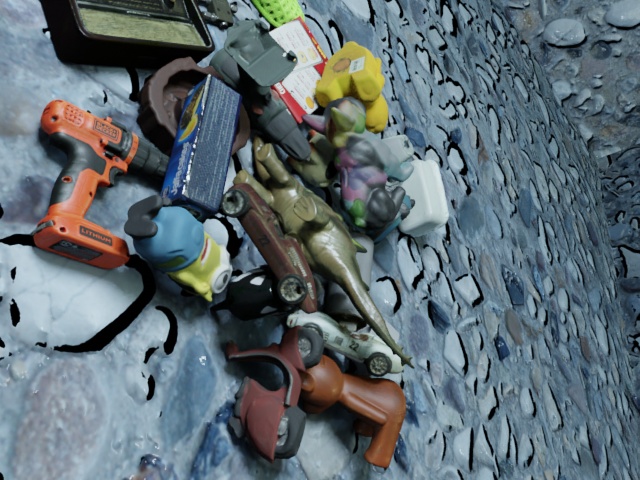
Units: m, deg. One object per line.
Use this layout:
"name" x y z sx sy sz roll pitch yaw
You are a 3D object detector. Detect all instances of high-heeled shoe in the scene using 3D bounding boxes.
"high-heeled shoe" -0.050 0.068 0.796 0.248 0.145 0.086 -15 85 -50

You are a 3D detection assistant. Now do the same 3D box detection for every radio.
"radio" -0.274 -0.324 0.780 0.229 0.073 0.131 -18 87 -52

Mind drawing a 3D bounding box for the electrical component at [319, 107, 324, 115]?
"electrical component" 0.043 -0.289 1.136 0.047 0.075 0.119 45 48 -27

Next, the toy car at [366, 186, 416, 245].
"toy car" 0.126 -0.068 1.109 0.103 0.109 0.162 45 32 -1

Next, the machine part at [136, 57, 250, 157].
"machine part" -0.193 -0.188 0.823 0.179 0.056 0.179 21 60 -41

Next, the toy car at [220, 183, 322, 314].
"toy car" -0.058 0.008 0.711 0.202 0.053 0.089 54 6 13

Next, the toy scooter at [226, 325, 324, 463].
"toy scooter" -0.077 0.201 0.738 0.075 0.135 0.184 69 34 -72

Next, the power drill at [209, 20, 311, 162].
"power drill" -0.085 -0.240 0.861 0.086 0.207 0.232 -43 87 -7

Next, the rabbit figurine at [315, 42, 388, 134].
"rabbit figurine" 0.077 -0.286 1.053 0.173 0.122 0.162 49 31 -41

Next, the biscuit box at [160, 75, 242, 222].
"biscuit box" -0.163 -0.125 0.743 0.062 0.059 0.202 29 56 -39

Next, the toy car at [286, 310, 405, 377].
"toy car" 0.041 0.160 0.860 0.202 0.073 0.056 24 93 -3

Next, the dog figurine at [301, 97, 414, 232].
"dog figurine" 0.054 -0.139 0.943 0.219 0.109 0.191 37 66 -37

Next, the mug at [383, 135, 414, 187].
"mug" 0.155 -0.177 1.188 0.081 0.107 0.109 -28 92 -50

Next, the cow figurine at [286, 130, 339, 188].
"cow figurine" 0.030 -0.170 1.055 0.127 0.085 0.195 54 43 -19

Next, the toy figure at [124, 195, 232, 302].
"toy figure" -0.178 0.010 0.682 0.082 0.089 0.180 -59 146 -13

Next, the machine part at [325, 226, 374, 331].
"machine part" 0.053 0.073 0.970 0.079 0.079 0.243 35 50 -35

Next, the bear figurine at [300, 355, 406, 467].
"bear figurine" 0.032 0.256 0.844 0.196 0.120 0.131 17 101 -16

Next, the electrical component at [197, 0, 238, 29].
"electrical component" -0.182 -0.414 0.974 0.094 0.021 0.063 -10 80 -52

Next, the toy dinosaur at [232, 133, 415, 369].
"toy dinosaur" -0.002 -0.003 0.848 0.198 0.105 0.472 26 30 -55
